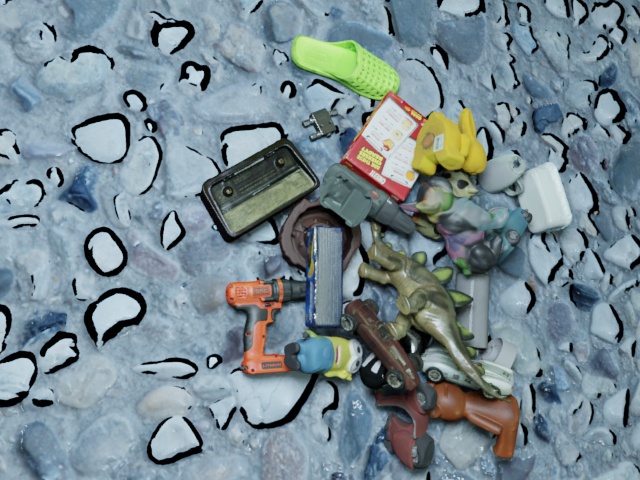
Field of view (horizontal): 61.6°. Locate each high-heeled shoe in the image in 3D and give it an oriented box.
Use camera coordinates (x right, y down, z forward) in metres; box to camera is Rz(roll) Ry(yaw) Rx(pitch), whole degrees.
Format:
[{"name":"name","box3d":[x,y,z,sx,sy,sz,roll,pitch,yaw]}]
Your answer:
[{"name":"high-heeled shoe","box3d":[0.180,0.224,1.113,0.249,0.145,0.086,-31,91,-20]}]

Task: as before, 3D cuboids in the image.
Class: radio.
[{"name":"radio","box3d":[-0.128,-0.106,1.120,0.229,0.073,0.131,-33,91,-22]}]

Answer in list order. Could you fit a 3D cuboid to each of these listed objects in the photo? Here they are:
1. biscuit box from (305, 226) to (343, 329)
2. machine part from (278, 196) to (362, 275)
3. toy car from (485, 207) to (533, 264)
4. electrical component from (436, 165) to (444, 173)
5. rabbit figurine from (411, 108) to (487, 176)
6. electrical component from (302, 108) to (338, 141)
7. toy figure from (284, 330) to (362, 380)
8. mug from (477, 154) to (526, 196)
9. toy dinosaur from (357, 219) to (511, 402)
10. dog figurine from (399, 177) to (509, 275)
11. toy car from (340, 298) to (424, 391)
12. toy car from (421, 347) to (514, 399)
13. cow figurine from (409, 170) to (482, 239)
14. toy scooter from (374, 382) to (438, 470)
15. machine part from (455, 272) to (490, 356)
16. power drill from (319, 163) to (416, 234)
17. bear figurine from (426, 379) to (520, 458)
[{"name":"biscuit box","box3d":[0.008,0.076,1.079,0.063,0.059,0.202,4,82,-18]},{"name":"machine part","box3d":[-0.002,-0.003,1.149,0.179,0.056,0.179,3,80,-17]},{"name":"toy car","box3d":[0.424,-0.025,1.274,0.103,0.109,0.161,35,61,9]},{"name":"electrical component","box3d":[0.303,-0.228,1.289,0.048,0.075,0.119,22,77,-13]},{"name":"rabbit figurine","box3d":[0.301,-0.205,1.202,0.173,0.122,0.162,17,65,-28]},{"name":"electrical component","box3d":[0.007,-0.265,1.226,0.094,0.021,0.063,-28,88,-22]},{"name":"toy figure","box3d":[0.007,0.223,1.062,0.180,0.089,0.082,9,105,-38]},{"name":"mug","box3d":[0.453,-0.156,1.306,0.081,0.107,0.109,-40,91,-20]},{"name":"toy dinosaur","box3d":[0.225,0.135,1.122,0.198,0.105,0.472,-6,57,-31]},{"name":"dog figurine","box3d":[0.276,-0.030,1.149,0.219,0.108,0.191,11,94,-19]},{"name":"toy car","box3d":[0.123,0.195,1.032,0.202,0.053,0.089,50,38,17]},{"name":"toy car","box3d":[0.310,0.279,1.147,0.202,0.073,0.056,14,116,17]},{"name":"cow figurine","box3d":[0.291,-0.090,1.250,0.127,0.085,0.195,33,74,-11]},{"name":"toy scooter","box3d":[0.169,0.371,1.105,0.075,0.135,0.183,-4,99,-56]},{"name":"machine part","box3d":[0.343,0.161,1.218,0.079,0.079,0.243,10,77,-16]},{"name":"power drill","box3d":[0.094,-0.080,1.121,0.232,0.207,0.086,38,112,11]},{"name":"bear figurine","box3d":[0.322,0.375,1.157,0.196,0.120,0.131,3,121,7]}]
